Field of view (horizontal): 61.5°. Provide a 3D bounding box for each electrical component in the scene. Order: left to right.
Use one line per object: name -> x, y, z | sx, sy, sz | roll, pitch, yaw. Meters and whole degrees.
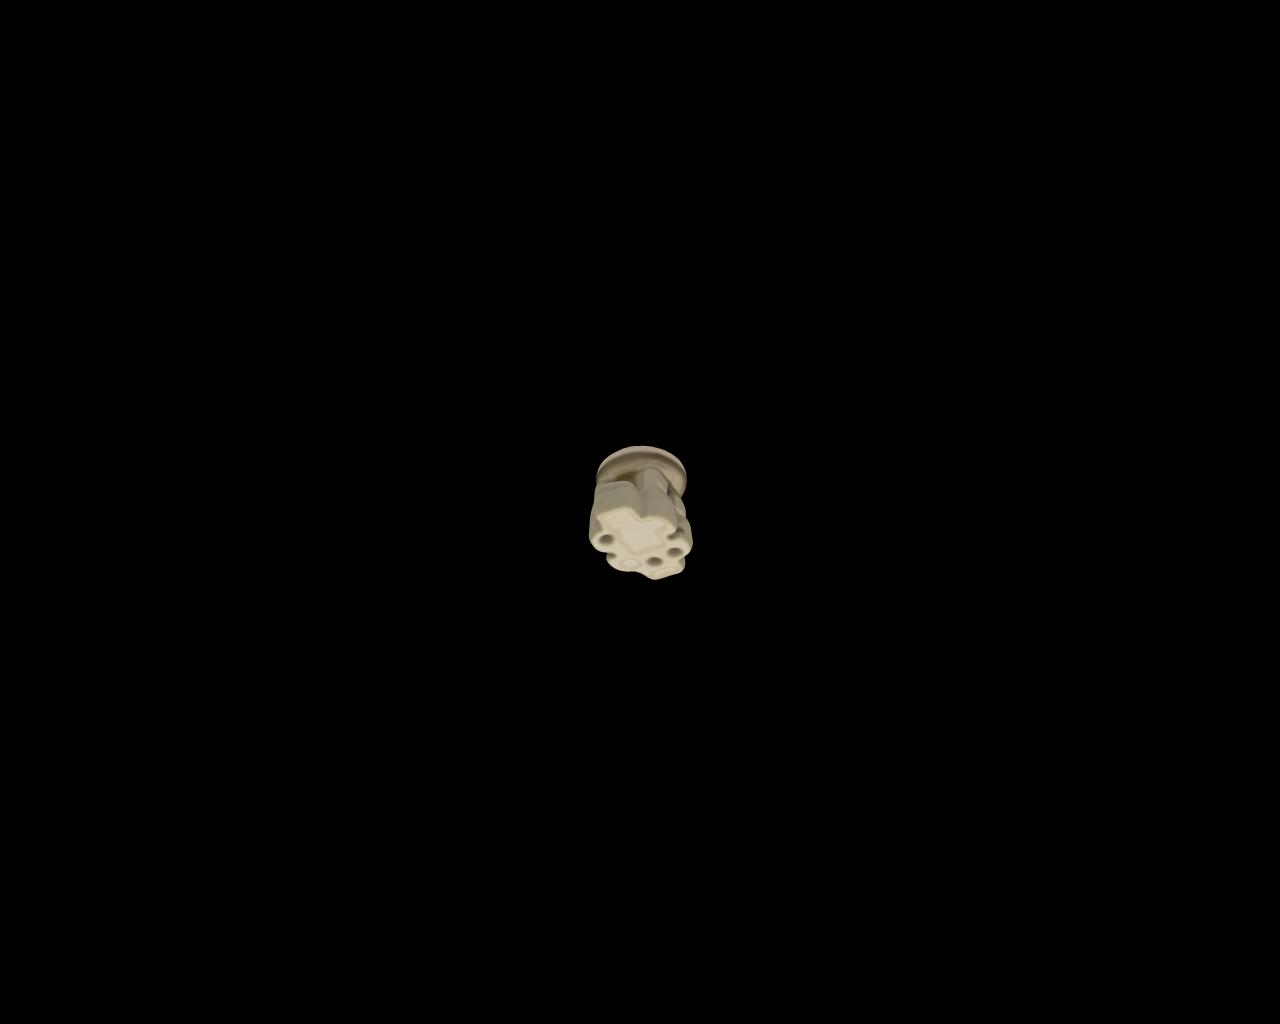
electrical component -> 0.001, -0.003, 0.650 | 0.058, 0.057, 0.078 | -17, -41, 21
